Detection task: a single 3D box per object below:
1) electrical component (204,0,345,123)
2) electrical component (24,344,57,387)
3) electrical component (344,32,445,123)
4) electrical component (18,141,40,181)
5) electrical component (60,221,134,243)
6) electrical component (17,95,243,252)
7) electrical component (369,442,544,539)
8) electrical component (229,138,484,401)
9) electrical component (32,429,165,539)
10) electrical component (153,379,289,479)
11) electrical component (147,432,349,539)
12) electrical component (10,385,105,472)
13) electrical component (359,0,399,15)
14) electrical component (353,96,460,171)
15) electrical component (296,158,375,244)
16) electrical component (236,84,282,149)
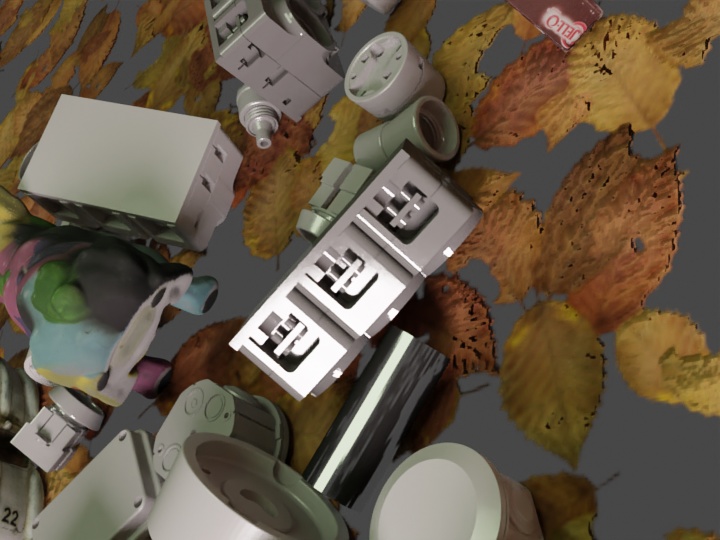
[{"bbox_3d":[-0.070,-0.203,0.852,0.062,0.089,0.150,-37,43,22],"label":"electrical component"},{"bbox_3d":[-0.241,0.063,0.878,0.055,0.055,0.047,-27,44,31],"label":"electrical component"},{"bbox_3d":[0.025,-0.127,0.737,0.055,0.047,0.055,-25,49,33],"label":"electrical component"},{"bbox_3d":[-0.253,-0.090,0.973,0.079,0.077,0.043,-34,44,25],"label":"electrical component"},{"bbox_3d":[-0.232,-0.007,0.912,0.078,0.058,0.057,-12,54,41],"label":"electrical component"},{"bbox_3d":[-0.180,-0.077,0.856,0.150,0.061,0.089,12,72,23],"label":"electrical component"},{"bbox_3d":[0.048,0.131,0.537,0.080,0.051,0.080,-25,49,33],"label":"electrical component"},{"bbox_3d":[0.000,0.000,0.645,0.150,0.062,0.089,-48,4,11],"label":"electrical component"},{"bbox_3d":[-0.162,0.171,0.720,0.113,0.057,0.078,-45,41,14],"label":"electrical component"},{"bbox_3d":[-0.089,0.113,0.689,0.080,0.051,0.080,-25,48,31],"label":"electrical component"},{"bbox_3d":[-0.067,0.147,0.604,0.060,0.108,0.108,-58,39,8],"label":"electrical component"},{"bbox_3d":[-0.231,0.121,0.828,0.055,0.048,0.066,-51,-4,-5],"label":"electrical component"},{"bbox_3d":[0.013,-0.268,0.837,0.108,0.056,0.108,-51,40,6],"label":"electrical component"},{"bbox_3d":[0.028,-0.083,0.711,0.065,0.044,0.044,-19,52,43],"label":"electrical component"},{"bbox_3d":[-0.010,-0.038,0.716,0.066,0.048,0.055,24,75,50],"label":"electrical component"},{"bbox_3d":[-0.079,-0.121,0.850,0.035,0.035,0.061,-33,48,26],"label":"electrical component"}]
